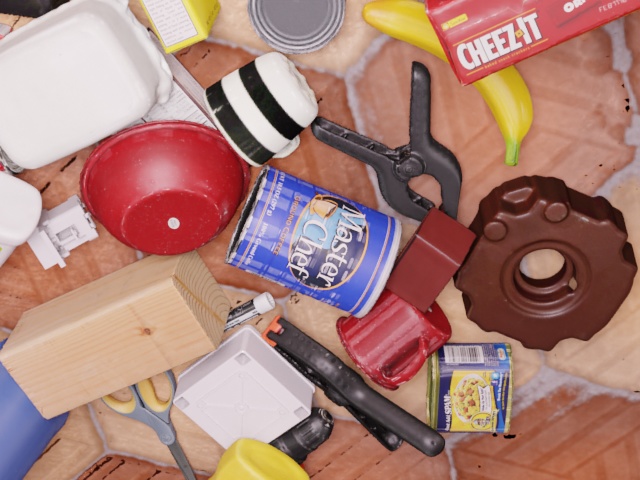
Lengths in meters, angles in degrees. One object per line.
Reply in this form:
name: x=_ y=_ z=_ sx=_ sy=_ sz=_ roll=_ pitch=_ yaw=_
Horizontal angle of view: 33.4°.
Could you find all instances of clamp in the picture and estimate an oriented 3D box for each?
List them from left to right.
clamp: x=0.028 y=0.157 z=1.106 sx=0.210 sy=0.165 sz=0.036 roll=38 pitch=75 yaw=4
clamp: x=0.087 y=-0.083 z=0.994 sx=0.120 sy=0.039 sz=0.171 roll=-33 pitch=118 yaw=28

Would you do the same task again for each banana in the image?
banana: x=0.125 y=-0.155 z=0.939 sx=0.197 sy=0.069 sz=0.037 roll=42 pitch=153 yaw=-12

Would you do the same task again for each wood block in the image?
wood block: x=-0.206 y=0.092 z=1.084 sx=0.206 sy=0.090 sz=0.091 roll=-23 pitch=114 yaw=16

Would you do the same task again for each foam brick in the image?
foam brick: x=0.103 y=0.018 z=1.005 sx=0.051 sy=0.053 sz=0.078 roll=33 pitch=134 yaw=3

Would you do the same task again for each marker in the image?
marker: x=-0.102 y=0.088 z=1.114 sx=0.121 sy=0.020 sz=0.020 roll=-27 pitch=114 yaw=18

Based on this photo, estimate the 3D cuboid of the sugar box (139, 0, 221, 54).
sugar box: x=-0.142 y=-0.253 z=0.885 sx=0.048 sy=0.093 sz=0.176 roll=-18 pitch=117 yaw=12

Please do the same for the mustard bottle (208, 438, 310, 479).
mustard bottle: x=-0.100 y=0.298 z=1.151 sx=0.096 sy=0.058 sz=0.192 roll=32 pitch=120 yaw=-16

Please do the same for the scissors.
scissors: x=-0.191 y=0.212 z=1.192 sx=0.096 sy=0.016 sz=0.202 roll=-1 pitch=119 yaw=7

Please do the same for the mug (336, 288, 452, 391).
mug: x=0.077 y=0.095 z=1.053 sx=0.082 sy=0.117 sz=0.093 roll=-42 pitch=115 yaw=18

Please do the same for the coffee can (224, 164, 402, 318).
coffee can: x=-0.007 y=0.001 z=1.010 sx=0.140 sy=0.102 sz=0.103 roll=22 pitch=118 yaw=-8

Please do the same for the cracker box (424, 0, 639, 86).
cracker box: x=0.165 y=-0.210 z=0.816 sx=0.164 sy=0.213 sz=0.072 roll=-23 pitch=115 yaw=16

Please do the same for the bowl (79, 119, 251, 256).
bowl: x=-0.141 y=-0.035 z=0.995 sx=0.162 sy=0.055 sz=0.162 roll=-8 pitch=140 yaw=-7

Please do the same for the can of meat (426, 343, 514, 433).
can of meat: x=0.155 y=0.154 z=1.111 sx=0.084 sy=0.057 sz=0.102 roll=0 pitch=120 yaw=2

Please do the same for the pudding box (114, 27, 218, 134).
pudding box: x=-0.157 y=-0.125 z=0.989 sx=0.090 sy=0.039 sz=0.113 roll=-33 pitch=114 yaw=21

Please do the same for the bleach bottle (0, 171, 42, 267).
bleach bottle: x=-0.360 y=0.020 z=1.041 sx=0.102 sy=0.068 sz=0.251 roll=24 pitch=140 yaw=-20

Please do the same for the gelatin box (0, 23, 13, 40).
gelatin box: x=-0.334 y=-0.174 z=0.980 sx=0.089 sy=0.030 sz=0.073 roll=18 pitch=120 yaw=-6

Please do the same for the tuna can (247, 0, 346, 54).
tuna can: x=-0.020 y=-0.209 z=0.934 sx=0.086 sy=0.033 sz=0.086 roll=2 pitch=119 yaw=3

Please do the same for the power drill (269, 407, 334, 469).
power drill: x=-0.008 y=0.284 z=1.196 sx=0.185 sy=0.057 sz=0.187 roll=-38 pitch=107 yaw=26

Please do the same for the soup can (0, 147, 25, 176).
soup can: x=-0.337 y=-0.085 z=1.007 sx=0.102 sy=0.068 sz=0.068 roll=-10 pitch=118 yaw=9

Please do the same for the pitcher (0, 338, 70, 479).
pitcher: x=-0.358 y=0.226 z=1.082 sx=0.145 sy=0.242 sz=0.149 roll=-24 pitch=109 yaw=20
